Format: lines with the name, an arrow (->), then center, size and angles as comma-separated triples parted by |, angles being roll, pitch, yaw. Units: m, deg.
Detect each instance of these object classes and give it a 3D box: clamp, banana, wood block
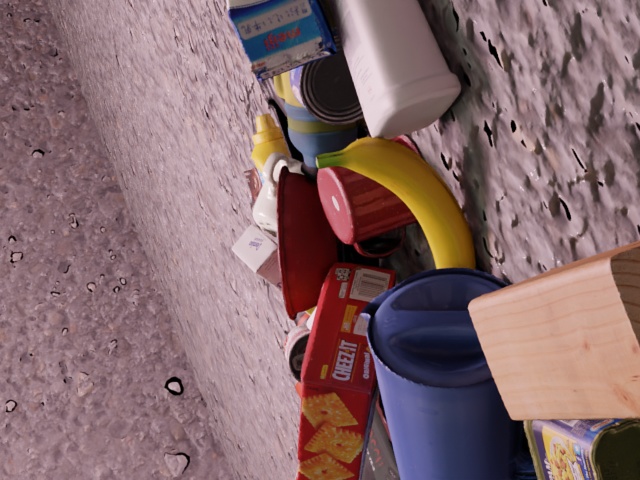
clamp -> -0.046, -0.167, 1.233 | 0.164, 0.036, 0.210 | 96, 149, -70
banana -> 0.084, -0.023, 0.904 | 0.197, 0.070, 0.037 | 46, -154, -21
clamp -> 0.041, -0.009, 1.151 | 0.172, 0.039, 0.120 | 110, 149, -65
wood block -> 0.179, 0.053, 0.655 | 0.206, 0.090, 0.090 | 142, 108, -74

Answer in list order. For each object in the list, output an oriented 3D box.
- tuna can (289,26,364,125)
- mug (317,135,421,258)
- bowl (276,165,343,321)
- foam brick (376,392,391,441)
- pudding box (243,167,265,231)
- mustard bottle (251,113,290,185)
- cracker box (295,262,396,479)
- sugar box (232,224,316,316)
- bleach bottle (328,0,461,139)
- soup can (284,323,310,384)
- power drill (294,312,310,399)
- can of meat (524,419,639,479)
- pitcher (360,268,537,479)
tuna can -> 0.016, -0.151, 0.976 | 0.034, 0.086, 0.086 | -129, 25, -57
mug -> 0.051, -0.035, 1.002 | 0.093, 0.081, 0.117 | -131, 26, -53
bowl -> -0.007, 0.001, 1.101 | 0.162, 0.055, 0.162 | -3, -90, -85
foam brick -> 0.096, 0.180, 1.160 | 0.078, 0.051, 0.053 | 106, 142, -65
pudding box -> -0.060, -0.059, 1.430 | 0.114, 0.039, 0.090 | -177, 68, -74
mustard bottle -> -0.043, -0.063, 1.324 | 0.096, 0.058, 0.191 | -65, -42, -82
cracker box -> 0.021, 0.153, 1.054 | 0.164, 0.072, 0.214 | -74, -7, -47
sugar box -> -0.016, 0.056, 1.246 | 0.176, 0.048, 0.093 | 42, 178, -28
bleach bottle -> 0.035, -0.214, 0.880 | 0.103, 0.068, 0.251 | 126, 126, -74
soup can -> -0.008, 0.139, 1.299 | 0.102, 0.068, 0.068 | -156, 47, -84
power drill -> 0.000, 0.164, 1.460 | 0.188, 0.057, 0.184 | 89, 156, -48
can of meat -> 0.202, 0.167, 0.778 | 0.084, 0.057, 0.102 | 18, 126, 68
pitcher -> 0.127, 0.156, 0.920 | 0.149, 0.145, 0.243 | -108, 6, -49
